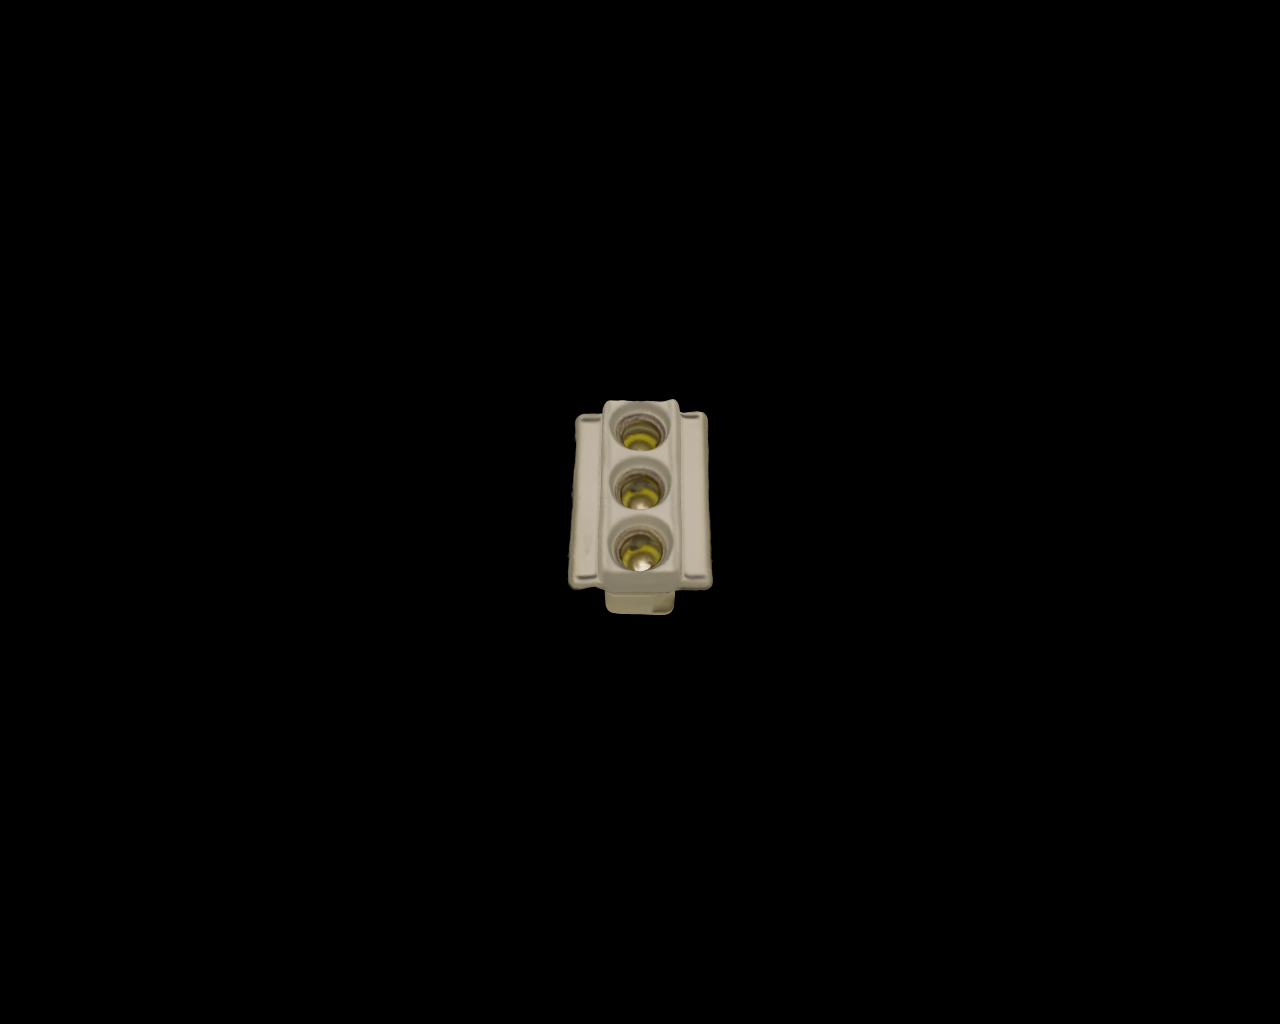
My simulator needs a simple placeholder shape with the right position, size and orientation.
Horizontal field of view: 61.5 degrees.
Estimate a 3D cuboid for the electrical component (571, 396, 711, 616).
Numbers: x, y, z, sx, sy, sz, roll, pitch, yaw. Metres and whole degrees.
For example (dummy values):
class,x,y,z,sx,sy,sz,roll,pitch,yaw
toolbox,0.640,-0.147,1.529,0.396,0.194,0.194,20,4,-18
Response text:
class,x,y,z,sx,sy,sz,roll,pitch,yaw
electrical component,0.001,-0.003,0.650,0.079,0.121,0.063,0,-32,0
